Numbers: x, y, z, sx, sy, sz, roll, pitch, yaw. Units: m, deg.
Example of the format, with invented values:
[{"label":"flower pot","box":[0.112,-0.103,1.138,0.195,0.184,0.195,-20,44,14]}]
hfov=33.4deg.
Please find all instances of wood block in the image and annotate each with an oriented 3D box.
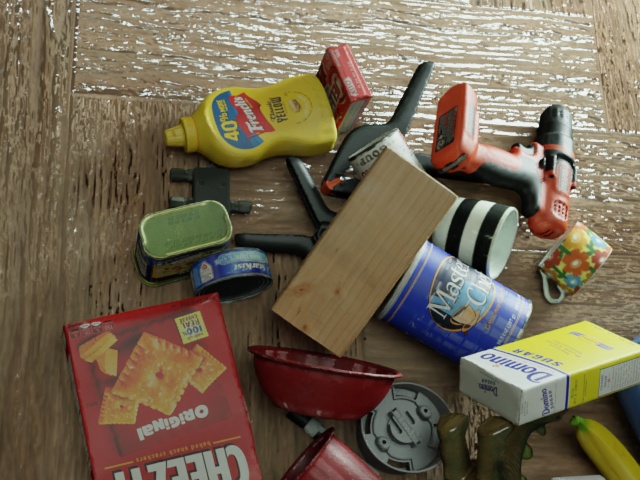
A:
[{"label":"wood block","box":[0.047,0.010,1.127,0.090,0.091,0.206,35,96,-2]}]

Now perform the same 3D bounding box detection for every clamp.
[{"label":"clamp","box":[0.099,-0.097,1.259,0.209,0.036,0.164,-35,87,-18]},{"label":"clamp","box":[-0.008,0.001,1.199,0.171,0.039,0.120,42,84,3]}]

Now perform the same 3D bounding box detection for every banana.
[{"label":"banana","box":[0.330,0.266,1.152,0.198,0.037,0.069,53,28,5]}]

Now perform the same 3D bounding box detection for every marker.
[{"label":"marker","box":[0.011,0.216,1.133,0.121,0.020,0.020,40,67,4]}]

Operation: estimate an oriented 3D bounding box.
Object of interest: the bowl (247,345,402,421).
[{"label":"bowl","box":[0.001,0.149,1.093,0.162,0.162,0.055,10,88,-9]}]

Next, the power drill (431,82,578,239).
[{"label":"power drill","box":[0.224,-0.112,1.256,0.187,0.057,0.184,24,57,-22]}]

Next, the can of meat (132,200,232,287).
[{"label":"can of meat","box":[-0.147,0.003,1.142,0.102,0.084,0.057,-15,73,-17]}]

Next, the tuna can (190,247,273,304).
[{"label":"tuna can","box":[-0.095,0.039,1.139,0.086,0.086,0.034,-8,70,-15]}]

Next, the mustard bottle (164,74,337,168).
[{"label":"mustard bottle","box":[-0.083,-0.131,1.220,0.191,0.058,0.096,-11,69,-16]}]

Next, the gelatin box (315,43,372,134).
[{"label":"gelatin box","box":[0.024,-0.175,1.243,0.030,0.089,0.073,-18,75,-18]}]

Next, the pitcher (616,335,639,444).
[{"label":"pitcher","box":[0.419,0.208,1.175,0.149,0.145,0.243,-20,79,0]}]

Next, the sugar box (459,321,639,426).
[{"label":"sugar box","box":[0.238,0.132,1.088,0.175,0.093,0.048,-9,110,-31]}]

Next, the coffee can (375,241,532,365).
[{"label":"coffee can","box":[0.145,0.075,1.169,0.140,0.103,0.102,30,66,0]}]

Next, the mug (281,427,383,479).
[{"label":"mug","box":[0.004,0.260,1.084,0.081,0.093,0.117,42,96,-1]}]

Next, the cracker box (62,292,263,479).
[{"label":"cracker box","box":[-0.161,0.174,1.082,0.164,0.072,0.214,-11,73,-16]}]

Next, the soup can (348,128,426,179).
[{"label":"soup can","box":[0.086,-0.066,1.197,0.068,0.069,0.102,-35,96,-22]}]
